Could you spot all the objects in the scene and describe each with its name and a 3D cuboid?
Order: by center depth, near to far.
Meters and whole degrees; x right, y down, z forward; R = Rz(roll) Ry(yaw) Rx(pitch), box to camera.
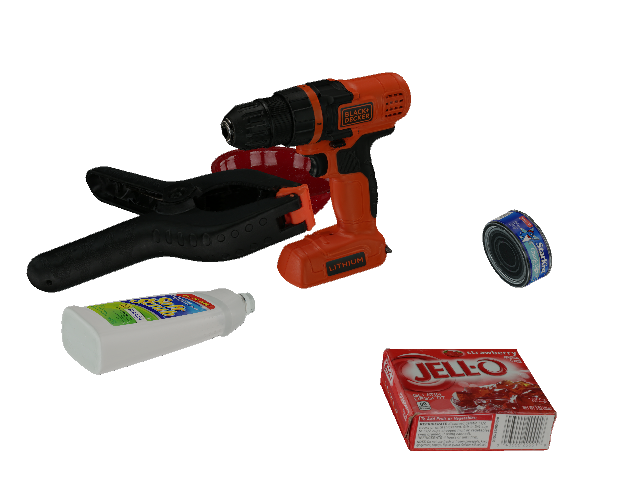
[{"bbox_3d":[0.086,0.094,0.642,0.089,0.030,0.073,2,24,-11],"label":"gelatin box"},{"bbox_3d":[-0.092,-0.008,0.650,0.172,0.039,0.120,-1,41,22],"label":"clamp"},{"bbox_3d":[-0.002,-0.053,0.968,0.184,0.188,0.057,-15,32,-26],"label":"power drill"},{"bbox_3d":[0.224,0.010,1.223,0.033,0.086,0.086,-26,10,-21],"label":"tuna can"},{"bbox_3d":[-0.054,-0.061,1.299,0.162,0.055,0.162,5,26,-3],"label":"bowl"},{"bbox_3d":[-0.197,0.103,1.374,0.250,0.068,0.103,-13,28,-39],"label":"bleach bottle"}]
